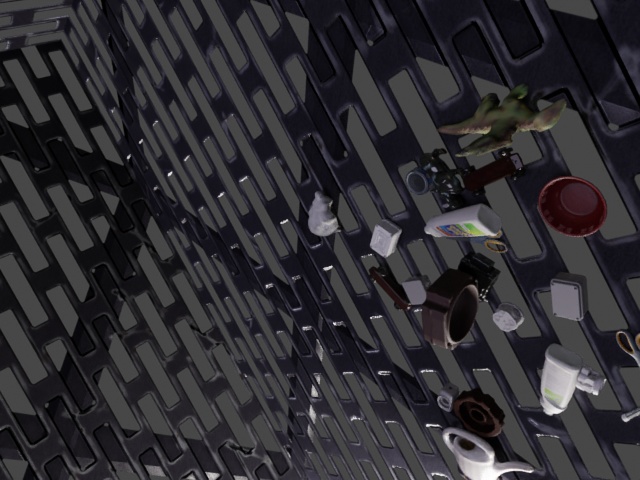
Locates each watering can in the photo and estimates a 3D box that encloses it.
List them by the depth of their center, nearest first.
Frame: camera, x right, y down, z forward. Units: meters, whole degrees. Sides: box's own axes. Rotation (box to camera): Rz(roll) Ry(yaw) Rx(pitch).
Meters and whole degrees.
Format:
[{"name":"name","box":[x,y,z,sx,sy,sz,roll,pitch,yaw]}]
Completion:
[{"name":"watering can","box":[0.594,0.793,1.839,0.349,0.105,0.220,14,131,44]}]

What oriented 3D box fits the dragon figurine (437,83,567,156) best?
[{"name":"dragon figurine","box":[0.408,-0.272,1.256,0.407,0.247,0.121,-10,111,49]}]

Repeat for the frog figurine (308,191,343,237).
[{"name":"frog figurine","box":[0.006,-0.097,1.927,0.139,0.123,0.156,40,155,53]}]
